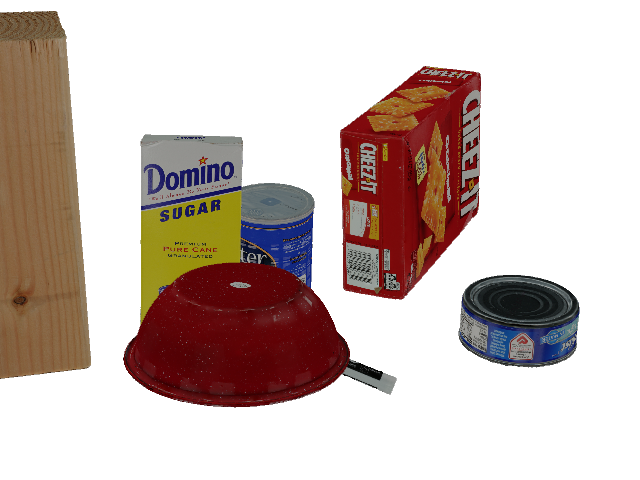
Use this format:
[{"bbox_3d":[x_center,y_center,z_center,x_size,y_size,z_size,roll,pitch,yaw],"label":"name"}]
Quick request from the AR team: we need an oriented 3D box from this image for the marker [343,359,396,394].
[{"bbox_3d":[0.020,0.128,1.103,0.121,0.020,0.020,22,2,6],"label":"marker"}]

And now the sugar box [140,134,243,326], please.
[{"bbox_3d":[-0.118,-0.007,0.978,0.093,0.176,0.048,0,14,-5],"label":"sugar box"}]

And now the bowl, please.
[{"bbox_3d":[-0.058,0.056,0.755,0.162,0.055,0.162,1,19,-1],"label":"bowl"}]

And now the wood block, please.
[{"bbox_3d":[-0.195,-0.028,0.649,0.090,0.206,0.090,-5,23,-16],"label":"wood block"}]

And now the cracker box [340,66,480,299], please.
[{"bbox_3d":[0.094,-0.062,1.044,0.072,0.164,0.213,11,28,25],"label":"cracker box"}]

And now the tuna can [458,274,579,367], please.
[{"bbox_3d":[0.144,0.057,0.777,0.086,0.034,0.086,0,23,0],"label":"tuna can"}]

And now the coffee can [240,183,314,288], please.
[{"bbox_3d":[-0.060,0.016,1.256,0.103,0.140,0.103,1,26,-1],"label":"coffee can"}]
